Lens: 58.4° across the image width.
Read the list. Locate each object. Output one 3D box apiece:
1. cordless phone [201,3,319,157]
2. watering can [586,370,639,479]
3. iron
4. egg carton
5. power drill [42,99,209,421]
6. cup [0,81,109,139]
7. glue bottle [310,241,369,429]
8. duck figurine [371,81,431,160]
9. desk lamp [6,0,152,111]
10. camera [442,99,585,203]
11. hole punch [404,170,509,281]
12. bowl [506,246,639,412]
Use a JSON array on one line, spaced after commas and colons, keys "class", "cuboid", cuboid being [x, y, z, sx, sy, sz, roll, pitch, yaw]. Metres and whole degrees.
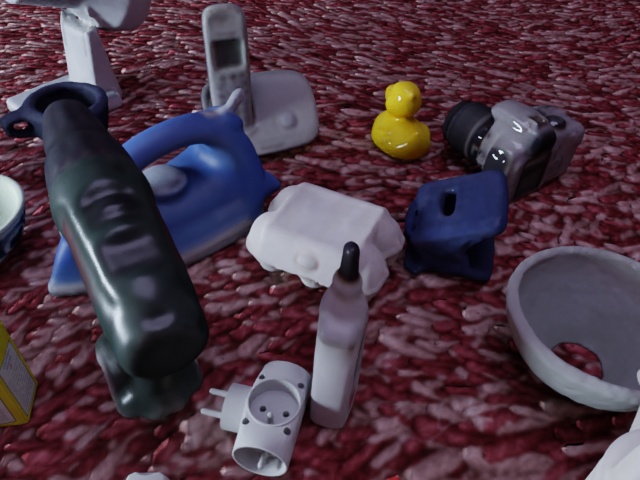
[{"class": "cordless phone", "cuboid": [-0.075, -0.198, 0.706, 0.148, 0.185, 0.094, -16, 46, -20]}, {"class": "watering can", "cuboid": [0.209, 0.156, 0.339, 0.101, 0.194, 0.172, -2, 43, -6]}, {"class": "iron", "cuboid": [-0.164, -0.054, 0.576, 0.118, 0.141, 0.259, 35, 51, 30]}, {"class": "egg carton", "cuboid": [0.005, 0.002, 0.582, 0.150, 0.069, 0.107, 19, 45, 16]}, {"class": "power drill", "cuboid": [-0.148, 0.031, 0.437, 0.076, 0.208, 0.229, -21, 48, -24]}, {"class": "cup", "cuboid": [-0.301, -0.122, 0.674, 0.118, 0.095, 0.091, -24, 49, -27]}, {"class": "glue bottle", "cuboid": [0.017, 0.068, 0.435, 0.037, 0.173, 0.078, 9, 43, 7]}, {"class": "duck figurine", "cuboid": [0.111, -0.164, 0.756, 0.077, 0.086, 0.104, -10, 45, -14]}, {"class": "desk lamp", "cuboid": [-0.321, -0.280, 0.755, 0.117, 0.214, 0.204, 30, 49, 26]}, {"class": "camera", "cuboid": [0.235, -0.134, 0.722, 0.143, 0.101, 0.136, -24, 50, -27]}, {"class": "hole punch", "cuboid": [0.141, -0.022, 0.601, 0.101, 0.091, 0.109, 11, 43, 7]}, {"class": "bowl", "cuboid": [0.239, 0.086, 0.504, 0.167, 0.075, 0.167, 2, 43, -2]}]
